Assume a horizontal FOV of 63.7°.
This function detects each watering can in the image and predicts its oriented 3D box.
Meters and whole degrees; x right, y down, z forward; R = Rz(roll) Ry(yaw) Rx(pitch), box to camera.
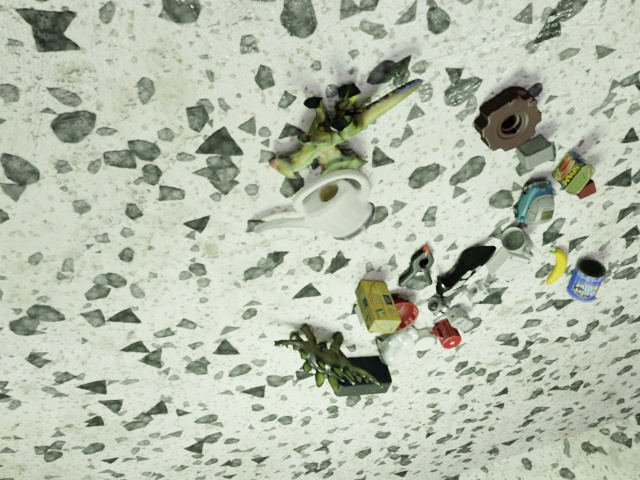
[{"bbox_3d":[0.004,-0.071,1.410,0.344,0.106,0.221,-31,134,25],"label":"watering can"}]

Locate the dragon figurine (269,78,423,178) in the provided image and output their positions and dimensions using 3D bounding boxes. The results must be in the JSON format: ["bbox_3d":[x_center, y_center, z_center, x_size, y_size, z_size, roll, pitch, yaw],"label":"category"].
[{"bbox_3d":[0.065,-0.254,1.286,0.410,0.125,0.238,-17,151,0],"label":"dragon figurine"}]

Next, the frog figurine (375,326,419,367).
[{"bbox_3d":[0.298,0.397,1.908,0.158,0.125,0.135,-24,115,20],"label":"frog figurine"}]
